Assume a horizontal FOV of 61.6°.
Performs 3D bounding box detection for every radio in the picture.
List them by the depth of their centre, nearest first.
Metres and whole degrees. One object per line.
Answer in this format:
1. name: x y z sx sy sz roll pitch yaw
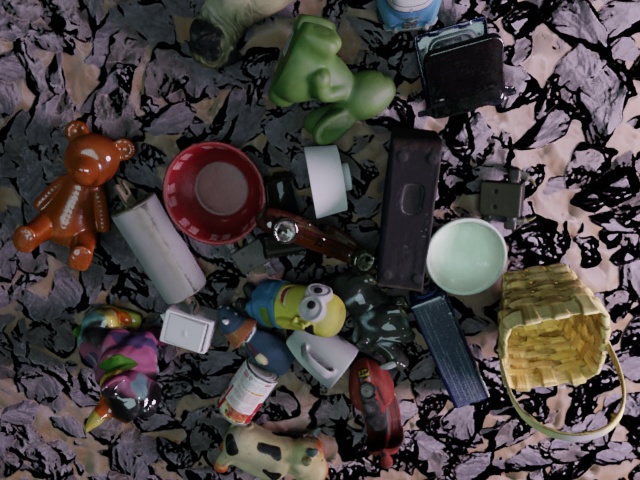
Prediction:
1. radio: 0.128 -0.046 0.792 0.073 0.131 0.229 5 105 5

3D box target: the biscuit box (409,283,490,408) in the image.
1. biscuit box: 0.210 0.170 0.881 0.063 0.059 0.202 -22 103 11

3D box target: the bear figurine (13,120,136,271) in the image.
1. bear figurine: -0.370 -0.073 0.828 0.120 0.132 0.195 24 112 -17

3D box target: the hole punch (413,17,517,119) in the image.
1. hole punch: 0.197 -0.245 0.767 0.142 0.092 0.115 -15 134 6

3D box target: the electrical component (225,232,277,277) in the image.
1. electrical component: -0.114 0.027 0.886 0.063 0.021 0.094 -31 102 12

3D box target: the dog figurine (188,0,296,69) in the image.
1. dog figurine: -0.092 -0.327 0.761 0.172 0.121 0.190 17 120 3

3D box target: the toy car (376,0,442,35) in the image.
1. toy car: 0.117 -0.367 0.722 0.109 0.103 0.161 -2 103 6

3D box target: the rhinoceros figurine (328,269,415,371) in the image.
1. rhinoceros figurine: 0.090 0.129 0.872 0.112 0.073 0.190 -35 100 11

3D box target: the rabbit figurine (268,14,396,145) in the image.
1. rabbit figurine: 0.023 -0.215 0.766 0.170 0.121 0.159 19 110 -17

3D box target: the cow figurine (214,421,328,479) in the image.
1. cow figurine: -0.077 0.374 0.949 0.195 0.085 0.127 23 112 -1

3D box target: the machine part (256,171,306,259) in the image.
1. machine part: -0.061 -0.039 0.851 0.084 0.039 0.138 -4 103 -6

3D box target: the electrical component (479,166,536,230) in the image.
1. electrical component: 0.288 -0.061 0.824 0.078 0.045 0.102 2 104 33

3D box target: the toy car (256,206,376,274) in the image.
1. toy car: -0.002 -0.002 0.811 0.202 0.089 0.053 20 92 -23

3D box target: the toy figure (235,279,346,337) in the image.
1. toy figure: -0.044 0.105 0.855 0.180 0.089 0.082 0 71 33

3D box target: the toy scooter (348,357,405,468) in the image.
1. toy scooter: 0.095 0.291 0.884 0.075 0.135 0.183 -16 102 10

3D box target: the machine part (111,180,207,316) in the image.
1. machine part: -0.253 0.014 0.853 0.079 0.079 0.243 -24 110 10

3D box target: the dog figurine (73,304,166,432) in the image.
1. dog figurine: -0.330 0.202 0.850 0.191 0.219 0.108 27 102 -4

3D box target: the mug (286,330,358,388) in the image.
1. mug: -0.005 0.185 0.882 0.107 0.109 0.080 37 109 8

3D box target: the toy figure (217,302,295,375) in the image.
1. toy figure: -0.113 0.166 0.901 0.154 0.064 0.058 37 90 -2
